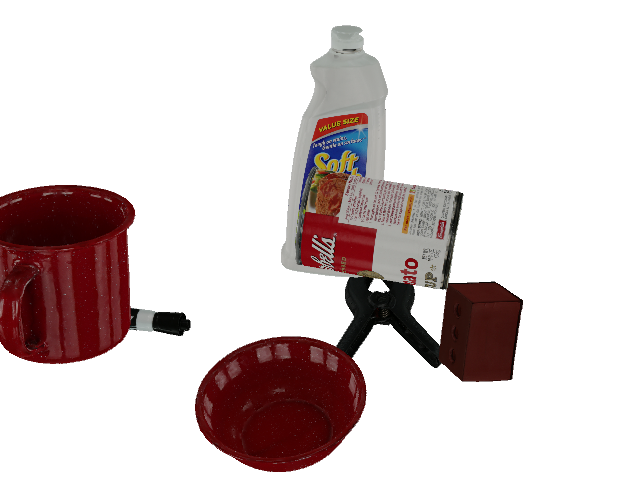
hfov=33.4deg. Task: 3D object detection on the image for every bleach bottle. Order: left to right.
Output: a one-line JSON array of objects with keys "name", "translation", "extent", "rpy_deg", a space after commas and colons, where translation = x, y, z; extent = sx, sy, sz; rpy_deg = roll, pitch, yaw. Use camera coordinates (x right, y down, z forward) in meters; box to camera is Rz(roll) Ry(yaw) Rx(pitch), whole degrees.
[{"name": "bleach bottle", "translation": [0.014, -0.089, 1.067], "extent": [0.102, 0.251, 0.068], "rpy_deg": [7, 27, 10]}]

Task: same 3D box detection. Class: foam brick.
[{"name": "foam brick", "translation": [0.142, 0.081, 0.956], "extent": [0.051, 0.078, 0.053], "rpy_deg": [-2, 18, -20]}]

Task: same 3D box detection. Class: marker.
[{"name": "marker", "translation": [-0.164, 0.062, 0.864], "extent": [0.121, 0.020, 0.020], "rpy_deg": [5, 1, 13]}]

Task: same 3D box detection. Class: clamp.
[{"name": "clamp", "translation": [0.078, 0.081, 1.191], "extent": [0.120, 0.171, 0.039], "rpy_deg": [7, -42, 1]}]

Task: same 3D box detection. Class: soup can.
[{"name": "soup can", "translation": [0.040, -0.008, 0.714], "extent": [0.102, 0.068, 0.068], "rpy_deg": [10, 1, 8]}]

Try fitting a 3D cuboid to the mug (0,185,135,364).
[{"name": "mug", "translation": [-0.159, 0.026, 0.636], "extent": [0.093, 0.081, 0.117], "rpy_deg": [5, 26, 7]}]

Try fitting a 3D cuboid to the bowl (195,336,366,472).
[{"name": "bowl", "translation": [-0.035, 0.165, 1.009], "extent": [0.162, 0.055, 0.162], "rpy_deg": [-5, 38, 4]}]
